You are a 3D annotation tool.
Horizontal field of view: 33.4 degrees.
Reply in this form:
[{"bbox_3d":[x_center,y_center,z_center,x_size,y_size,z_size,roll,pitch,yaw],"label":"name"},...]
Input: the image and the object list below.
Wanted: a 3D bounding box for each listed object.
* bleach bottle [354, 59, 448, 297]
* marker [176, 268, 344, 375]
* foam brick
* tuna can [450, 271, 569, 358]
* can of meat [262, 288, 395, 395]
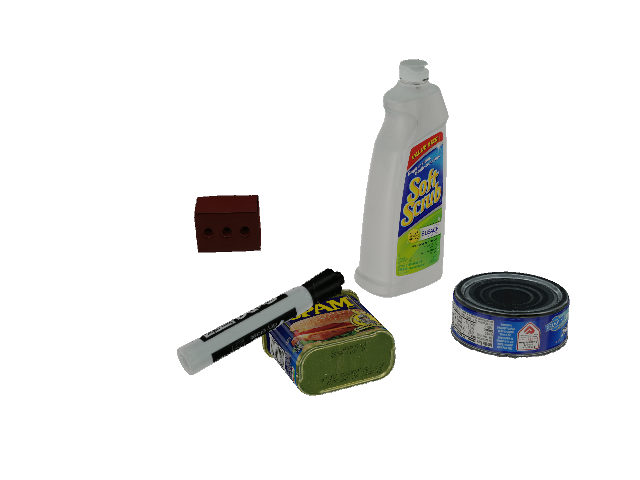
[{"bbox_3d":[0.091,-0.069,1.161,0.102,0.251,0.068,-16,29,-33],"label":"bleach bottle"},{"bbox_3d":[-0.035,0.050,0.682,0.121,0.020,0.020,-27,12,-23],"label":"marker"},{"bbox_3d":[-0.111,-0.021,1.286,0.078,0.053,0.051,-3,28,0],"label":"foam brick"},{"bbox_3d":[0.140,0.053,0.786,0.086,0.034,0.086,0,20,0],"label":"tuna can"},{"bbox_3d":[0.008,0.094,0.980,0.102,0.057,0.084,-12,27,-21],"label":"can of meat"}]
